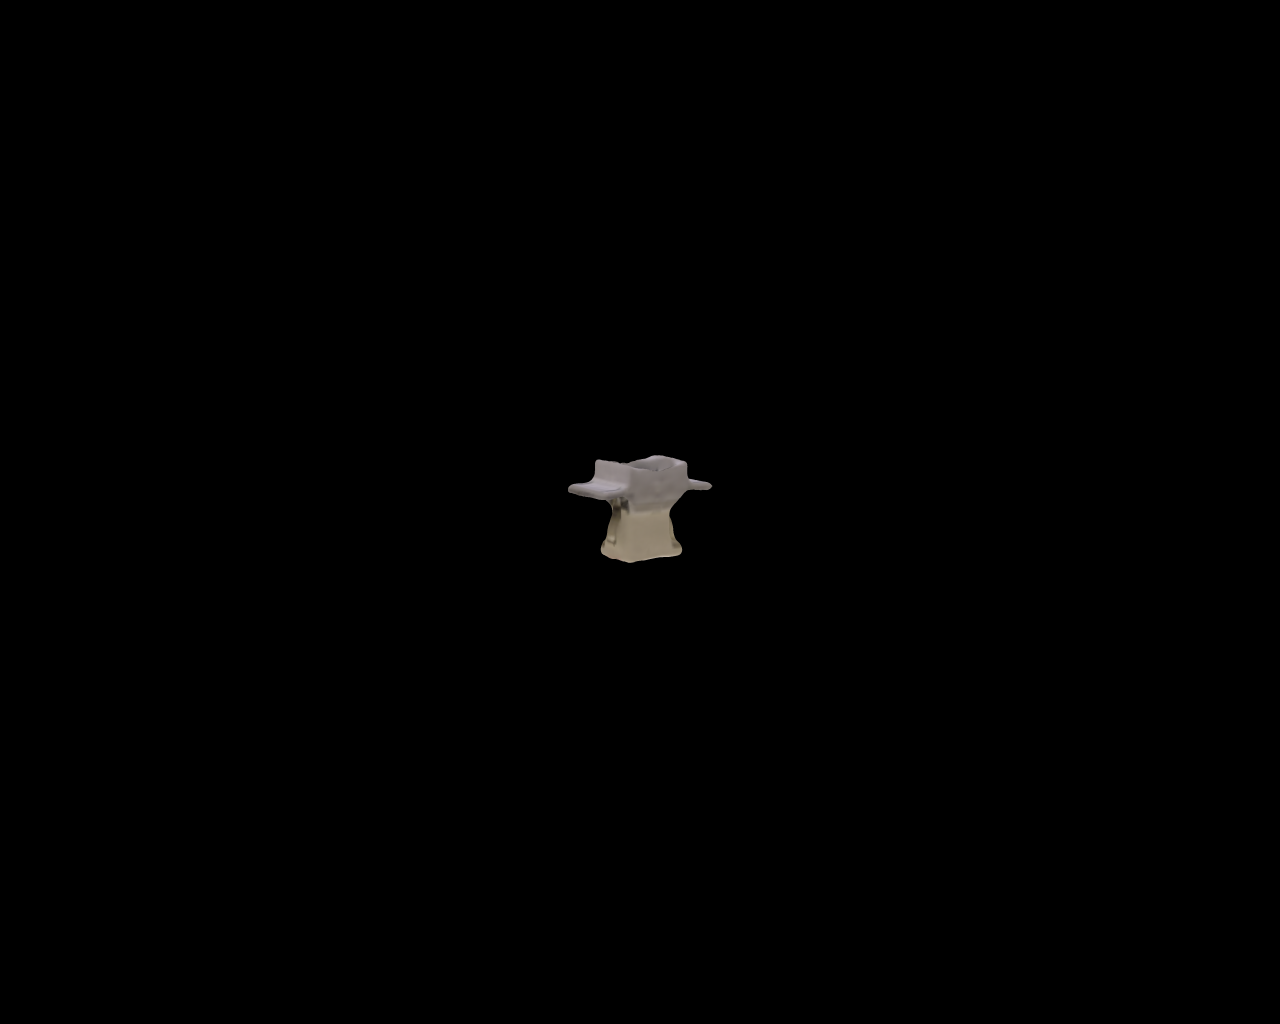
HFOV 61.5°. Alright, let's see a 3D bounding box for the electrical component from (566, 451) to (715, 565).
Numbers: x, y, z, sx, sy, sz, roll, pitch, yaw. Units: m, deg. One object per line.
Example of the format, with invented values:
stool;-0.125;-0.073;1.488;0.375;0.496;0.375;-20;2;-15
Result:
electrical component;0.001;-0.003;0.650;0.081;0.063;0.042;-6;11;-32
